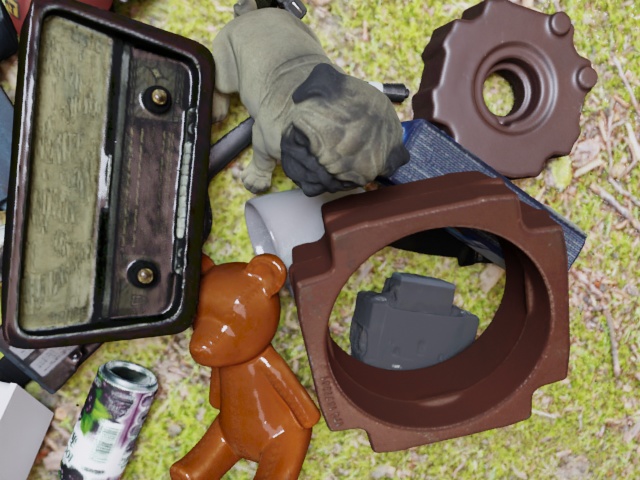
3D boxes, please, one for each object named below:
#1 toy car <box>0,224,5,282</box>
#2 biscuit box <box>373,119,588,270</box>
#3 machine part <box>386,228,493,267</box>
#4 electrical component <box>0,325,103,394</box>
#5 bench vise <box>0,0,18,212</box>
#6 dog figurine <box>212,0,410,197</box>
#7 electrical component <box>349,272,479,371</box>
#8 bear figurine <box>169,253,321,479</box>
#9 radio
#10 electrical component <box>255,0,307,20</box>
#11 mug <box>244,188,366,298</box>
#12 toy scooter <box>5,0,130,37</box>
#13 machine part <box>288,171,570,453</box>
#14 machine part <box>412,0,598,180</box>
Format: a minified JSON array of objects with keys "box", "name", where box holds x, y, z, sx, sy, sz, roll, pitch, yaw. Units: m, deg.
[{"box":[-0.288,0.026,0.431,0.202,0.073,0.056,-21,101,-9],"name":"toy car"},{"box":[0.142,-0.031,0.489,0.202,0.059,0.063,32,88,-16],"name":"biscuit box"},{"box":[0.125,-0.011,0.537,0.139,0.039,0.084,0,103,-14],"name":"machine part"},{"box":[-0.241,0.090,0.462,0.119,0.048,0.074,-40,104,-7],"name":"electrical component"},{"box":[-0.328,-0.095,0.385,0.241,0.129,0.223,-32,108,-18],"name":"bench vise"},{"box":[-0.016,-0.117,0.390,0.121,0.191,0.172,-35,101,-14],"name":"dog figurine"},{"box":[0.088,0.100,0.531,0.115,0.058,0.134,8,94,-15],"name":"electrical component"},{"box":[-0.070,0.114,0.449,0.120,0.132,0.195,3,121,27],"name":"bear figurine"},{"box":[-0.154,-0.041,0.397,0.131,0.073,0.229,4,92,-34],"name":"radio"},{"box":[-0.050,-0.222,0.463,0.021,0.063,0.094,-44,102,-5],"name":"electrical component"},{"box":[-0.001,-0.001,0.490,0.107,0.081,0.109,-22,98,-17],"name":"mug"},{"box":[-0.174,-0.231,0.399,0.184,0.135,0.075,-45,73,-7],"name":"toy scooter"},{"box":[0.085,0.056,0.430,0.201,0.087,0.201,-12,113,-1],"name":"machine part"},{"box":[0.178,-0.143,0.526,0.179,0.056,0.179,-1,96,-11],"name":"machine part"}]
